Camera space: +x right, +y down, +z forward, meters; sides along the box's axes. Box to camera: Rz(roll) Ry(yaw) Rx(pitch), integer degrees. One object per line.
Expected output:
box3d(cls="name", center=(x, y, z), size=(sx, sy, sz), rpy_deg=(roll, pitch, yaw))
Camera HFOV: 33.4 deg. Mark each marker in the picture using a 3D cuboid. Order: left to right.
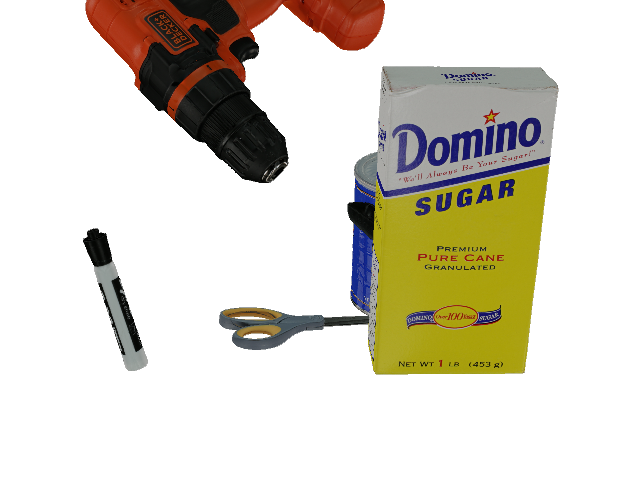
box3d(cls="marker", center=(-0.164, 0.048, 0.855), size=(0.020, 0.121, 0.020), rpy_deg=(-13, 18, 4))

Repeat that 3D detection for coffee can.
box3d(cls="coffee can", center=(0.082, -0.005, 1.038), size=(0.103, 0.140, 0.103), rpy_deg=(1, 27, -1))

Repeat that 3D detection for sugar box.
box3d(cls="sugar box", center=(0.077, -0.009, 0.609), size=(0.093, 0.176, 0.048), rpy_deg=(-1, 26, -4))

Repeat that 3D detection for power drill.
box3d(cls="power drill", center=(-0.042, -0.140, 0.751), size=(0.187, 0.184, 0.057), rpy_deg=(-34, -15, -35))

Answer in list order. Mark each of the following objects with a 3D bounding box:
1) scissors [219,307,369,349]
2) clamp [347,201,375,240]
box3d(cls="scissors", center=(-0.014, 0.099, 1.186), size=(0.201, 0.016, 0.096), rpy_deg=(4, 21, 1))
box3d(cls="clamp", center=(0.078, -0.006, 0.817), size=(0.036, 0.210, 0.165), rpy_deg=(-3, -41, -20))
